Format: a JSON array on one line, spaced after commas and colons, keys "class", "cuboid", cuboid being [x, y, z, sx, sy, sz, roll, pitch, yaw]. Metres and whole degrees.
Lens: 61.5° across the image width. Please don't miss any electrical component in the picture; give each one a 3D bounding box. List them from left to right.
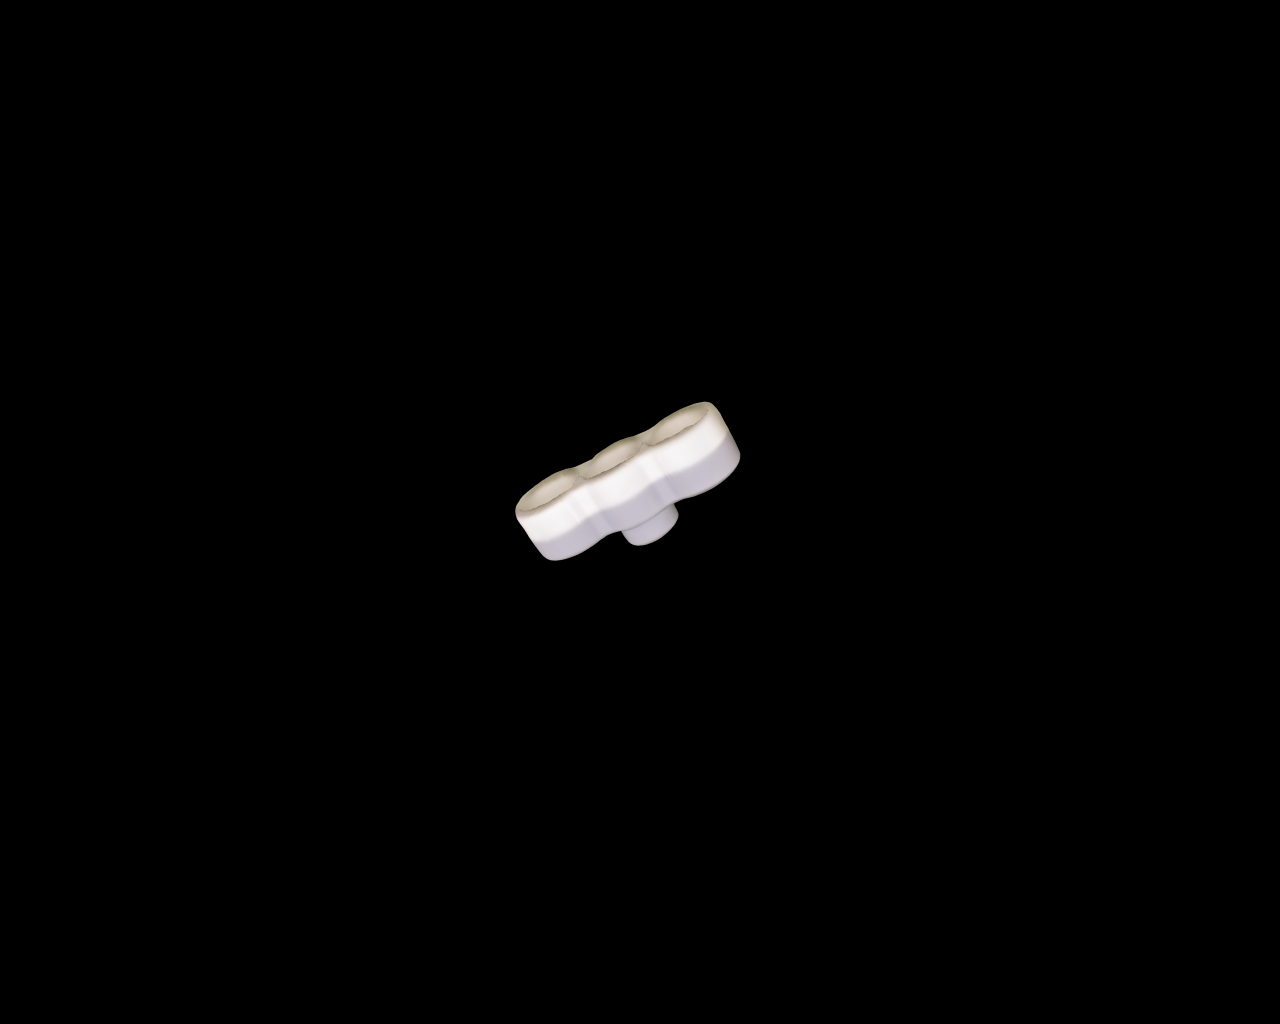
[{"class": "electrical component", "cuboid": [0.001, -0.003, 0.650, 0.138, 0.073, 0.052, -26, 21, 11]}]
